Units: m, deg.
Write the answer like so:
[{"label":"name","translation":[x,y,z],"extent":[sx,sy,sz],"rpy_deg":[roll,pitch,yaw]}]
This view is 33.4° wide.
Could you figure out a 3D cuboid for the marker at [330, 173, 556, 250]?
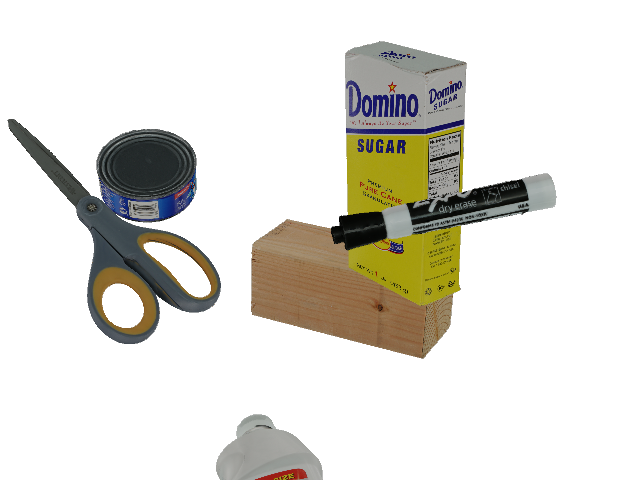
[{"label":"marker","translation":[0.065,-0.015,0.571],"extent":[0.121,0.020,0.020],"rpy_deg":[-12,1,-3]}]

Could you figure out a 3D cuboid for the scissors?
[{"label":"scissors","translation":[-0.161,-0.003,0.723],"extent":[0.202,0.096,0.016],"rpy_deg":[32,-32,9]}]

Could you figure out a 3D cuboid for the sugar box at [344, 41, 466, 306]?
[{"label":"sugar box","translation":[0.060,-0.050,0.783],"extent":[0.048,0.176,0.093],"rpy_deg":[-20,28,-31]}]

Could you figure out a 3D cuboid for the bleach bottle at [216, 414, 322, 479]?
[{"label":"bleach bottle","translation":[-0.036,0.210,0.722],"extent":[0.102,0.068,0.251],"rpy_deg":[-8,32,-8]}]

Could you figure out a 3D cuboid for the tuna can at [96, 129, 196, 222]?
[{"label":"tuna can","translation":[-0.150,-0.056,0.930],"extent":[0.086,0.086,0.034],"rpy_deg":[0,-42,-4]}]

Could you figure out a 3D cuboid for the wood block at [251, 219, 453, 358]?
[{"label":"wood block","translation":[0.034,0.050,1.174],"extent":[0.206,0.091,0.090],"rpy_deg":[13,26,23]}]
